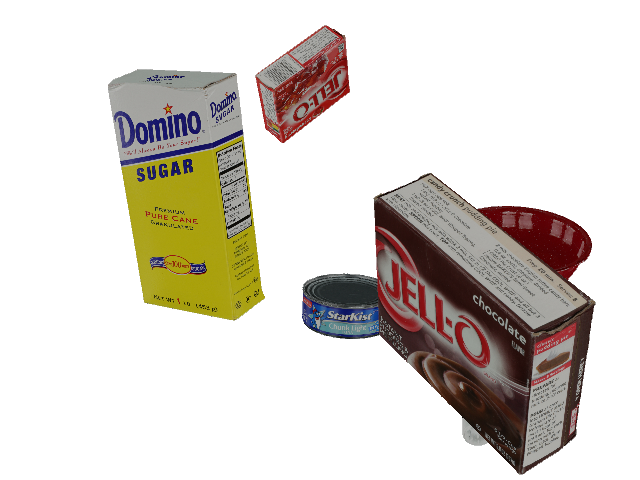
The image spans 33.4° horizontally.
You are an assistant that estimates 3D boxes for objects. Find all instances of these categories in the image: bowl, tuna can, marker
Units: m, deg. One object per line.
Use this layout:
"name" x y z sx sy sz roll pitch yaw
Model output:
"bowl" 0.214 0.020 1.175 0.162 0.055 0.162 -1 28 0
"tuna can" 0.025 0.061 0.989 0.086 0.034 0.086 2 18 -1
"marker" 0.103 0.089 0.713 0.020 0.020 0.121 0 31 6

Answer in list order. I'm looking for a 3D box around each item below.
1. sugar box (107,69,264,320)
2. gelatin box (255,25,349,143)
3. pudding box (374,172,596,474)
"sugar box" -0.098 -0.034 0.782 0.093 0.176 0.048 7 27 32
"gelatin box" -0.014 -0.142 0.972 0.030 0.089 0.073 41 -22 27
"pudding box" 0.070 0.035 0.484 0.039 0.090 0.114 -28 45 -23
